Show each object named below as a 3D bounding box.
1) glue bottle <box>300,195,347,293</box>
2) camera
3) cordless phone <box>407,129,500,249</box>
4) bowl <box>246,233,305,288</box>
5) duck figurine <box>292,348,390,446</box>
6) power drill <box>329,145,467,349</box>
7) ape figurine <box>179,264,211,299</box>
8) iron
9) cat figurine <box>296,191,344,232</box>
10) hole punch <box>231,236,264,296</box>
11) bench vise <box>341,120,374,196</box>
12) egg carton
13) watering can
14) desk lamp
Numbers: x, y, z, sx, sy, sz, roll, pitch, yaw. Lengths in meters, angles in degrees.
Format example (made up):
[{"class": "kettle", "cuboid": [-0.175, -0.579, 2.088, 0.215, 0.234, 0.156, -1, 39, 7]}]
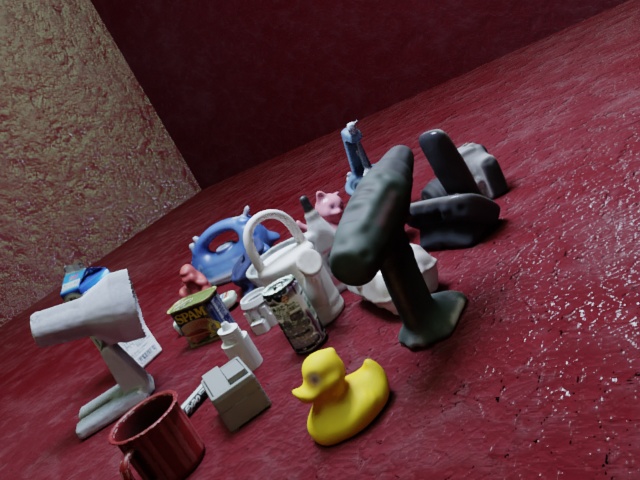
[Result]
[{"class": "glue bottle", "cuboid": [0.009, 0.003, 0.956, 0.078, 0.173, 0.037, -32, 16, -14]}, {"class": "camera", "cuboid": [0.244, -0.109, 1.050, 0.137, 0.101, 0.143, -31, 15, -11]}, {"class": "cordless phone", "cuboid": [0.186, -0.084, 0.908, 0.147, 0.185, 0.094, -10, 23, 48]}, {"class": "bowl", "cuboid": [-0.052, 0.054, 1.086, 0.167, 0.075, 0.167, -26, 15, 8]}, {"class": "duck figurine", "cuboid": [0.018, 0.155, 0.613, 0.105, 0.086, 0.077, -33, 16, -18]}, {"class": "power drill", "cuboid": [0.099, 0.013, 0.699, 0.075, 0.209, 0.230, -17, 19, 36]}, {"class": "ape figurine", "cuboid": [-0.294, 0.099, 1.332, 0.077, 0.092, 0.076, -18, 18, 33]}, {"class": "iron", "cuboid": [-0.233, 0.021, 1.385, 0.257, 0.141, 0.119, -23, 16, 20]}, {"class": "cat figurine", "cuboid": [0.008, -0.047, 1.229, 0.128, 0.118, 0.067, -32, 16, -14]}, {"class": "hole punch", "cuboid": [-0.147, 0.054, 1.221, 0.101, 0.091, 0.108, -30, 15, -7]}, {"class": "bench vise", "cuboid": [0.082, -0.137, 1.197, 0.122, 0.220, 0.206, -37, 17, -28]}, {"class": "egg carton", "cuboid": [0.100, 0.052, 0.834, 0.107, 0.069, 0.150, -33, 16, -16]}, {"class": "watering can", "cuboid": [-0.043, 0.041, 0.883, 0.172, 0.194, 0.101, -13, 21, 43]}, {"class": "desk lamp", "cuboid": [-0.360, 0.179, 0.952, 0.203, 0.214, 0.117, -32, 16, -13]}]
